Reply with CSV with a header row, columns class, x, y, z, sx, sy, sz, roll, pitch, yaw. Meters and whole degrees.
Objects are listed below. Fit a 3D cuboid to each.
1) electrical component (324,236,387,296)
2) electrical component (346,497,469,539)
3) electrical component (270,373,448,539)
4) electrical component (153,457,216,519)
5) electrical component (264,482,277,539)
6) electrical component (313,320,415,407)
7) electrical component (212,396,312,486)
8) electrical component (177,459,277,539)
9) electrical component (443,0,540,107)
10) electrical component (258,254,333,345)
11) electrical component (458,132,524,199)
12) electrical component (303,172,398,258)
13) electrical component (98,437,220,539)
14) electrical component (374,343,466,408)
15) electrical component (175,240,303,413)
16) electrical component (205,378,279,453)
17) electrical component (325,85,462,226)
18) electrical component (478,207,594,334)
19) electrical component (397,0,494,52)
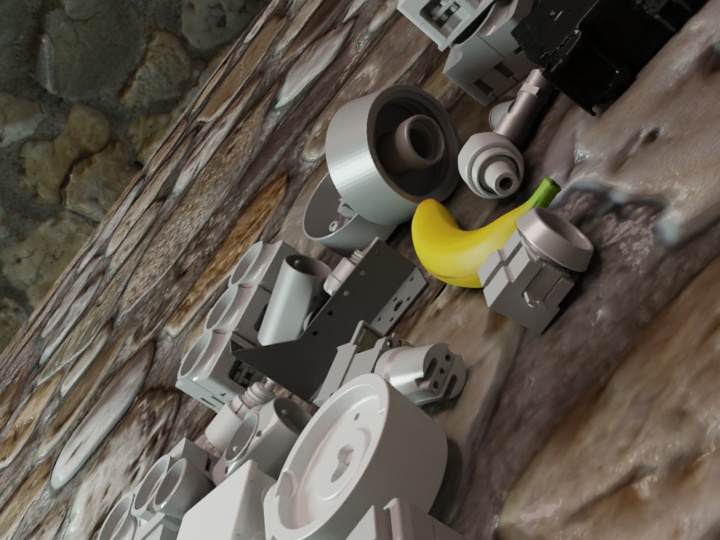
class,x,y,z,sx,sy,sz,roll,pitch,yaw
electrical component,0.000,0.000,0.879,0.061,0.035,0.035,-53,18,1
electrical component,0.008,0.168,0.526,0.096,0.061,0.061,-48,20,20
electrical component,0.005,0.121,0.617,0.108,0.060,0.108,-47,20,23
electrical component,-0.117,0.176,0.811,0.044,0.065,0.044,-47,20,23
electrical component,-0.036,0.167,0.664,0.043,0.043,0.081,-51,19,13
electrical component,0.009,0.075,0.716,0.064,0.042,0.081,-25,35,54
electrical component,-0.072,0.128,0.818,0.077,0.044,0.079,-49,19,18
electrical component,-0.088,0.193,0.737,0.100,0.048,0.099,-43,22,32
electrical component,0.115,-0.187,0.886,0.089,0.056,0.050,-34,28,47
electrical component,-0.048,0.026,0.927,0.079,0.044,0.077,-33,-34,-65
electrical component,0.095,-0.070,0.754,0.043,0.043,0.062,-50,21,13
electrical component,0.001,-0.056,0.923,0.099,0.064,0.099,-50,15,19
electrical component,-0.163,0.231,0.839,0.105,0.060,0.186,-46,21,26
electrical component,0.038,0.065,0.667,0.046,0.040,0.040,-19,39,52
electrical component,-0.105,0.052,1.003,0.089,0.062,0.150,-20,39,60
electrical component,-0.094,0.121,0.892,0.078,0.040,0.040,-53,19,6
electrical component,0.034,-0.095,0.853,0.060,0.108,0.108,-20,39,51
electrical component,0.101,-0.002,0.618,0.055,0.048,0.066,-56,17,22
electrical component,0.092,-0.281,0.925,0.105,0.060,0.186,-42,19,32
